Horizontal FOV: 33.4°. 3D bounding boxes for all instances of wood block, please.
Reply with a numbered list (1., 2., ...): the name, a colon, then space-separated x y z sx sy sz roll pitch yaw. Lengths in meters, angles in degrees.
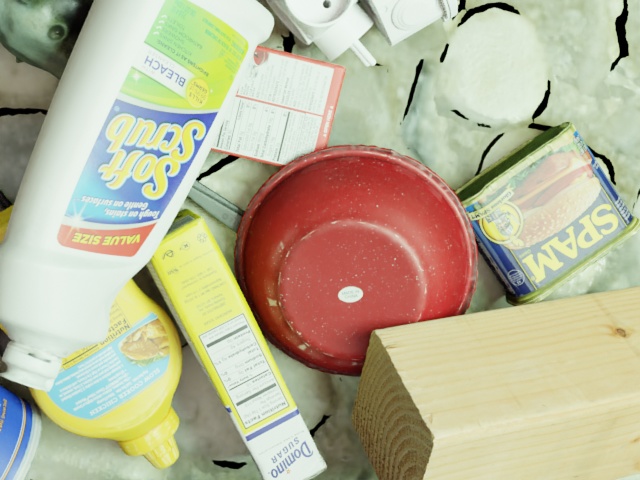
1. wood block: 0.135 0.100 0.671 0.205 0.091 0.090 -7 134 -20

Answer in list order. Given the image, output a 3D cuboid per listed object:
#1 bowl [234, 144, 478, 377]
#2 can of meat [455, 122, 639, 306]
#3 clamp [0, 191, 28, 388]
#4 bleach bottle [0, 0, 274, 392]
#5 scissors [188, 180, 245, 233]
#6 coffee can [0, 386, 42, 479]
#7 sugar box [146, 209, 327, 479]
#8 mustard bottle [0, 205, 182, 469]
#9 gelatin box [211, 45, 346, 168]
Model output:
1. bowl: 0.021 0.023 0.679 0.162 0.055 0.162 1 108 4
2. can of meat: 0.148 -0.018 0.714 0.102 0.057 0.084 -35 98 -1
3. clamp: -0.174 -0.007 0.688 0.164 0.036 0.210 -8 100 -6
4. bleach bottle: -0.113 -0.036 0.603 0.102 0.068 0.251 29 76 -43
5. scissors: -0.005 0.001 0.718 0.096 0.016 0.201 -39 101 2
6. coffee can: -0.255 0.111 0.641 0.140 0.103 0.103 39 92 -30
7. sugar box: -0.058 0.068 0.683 0.048 0.093 0.176 -30 101 -8
8. mustard bottle: -0.140 0.063 0.661 0.096 0.058 0.191 -33 109 -15
9. gelatin box: -0.035 -0.088 0.697 0.089 0.030 0.073 13 97 -8
